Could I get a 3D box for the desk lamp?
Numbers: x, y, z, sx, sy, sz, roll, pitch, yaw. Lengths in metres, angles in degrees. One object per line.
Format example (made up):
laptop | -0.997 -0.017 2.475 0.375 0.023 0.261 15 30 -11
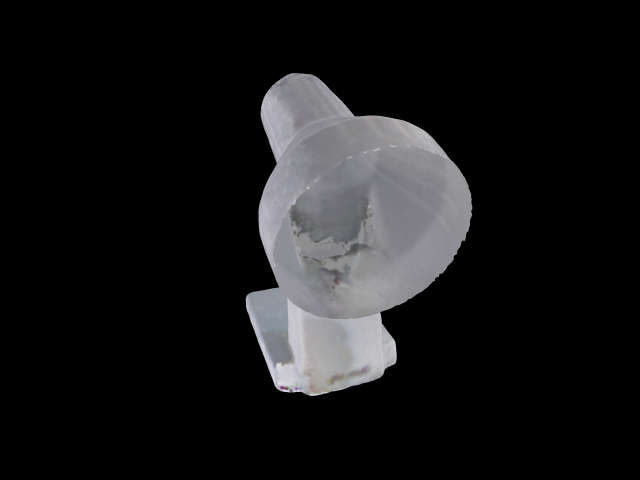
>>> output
desk lamp | 0.004 0.001 0.400 0.118 0.214 0.202 -8 26 -17
